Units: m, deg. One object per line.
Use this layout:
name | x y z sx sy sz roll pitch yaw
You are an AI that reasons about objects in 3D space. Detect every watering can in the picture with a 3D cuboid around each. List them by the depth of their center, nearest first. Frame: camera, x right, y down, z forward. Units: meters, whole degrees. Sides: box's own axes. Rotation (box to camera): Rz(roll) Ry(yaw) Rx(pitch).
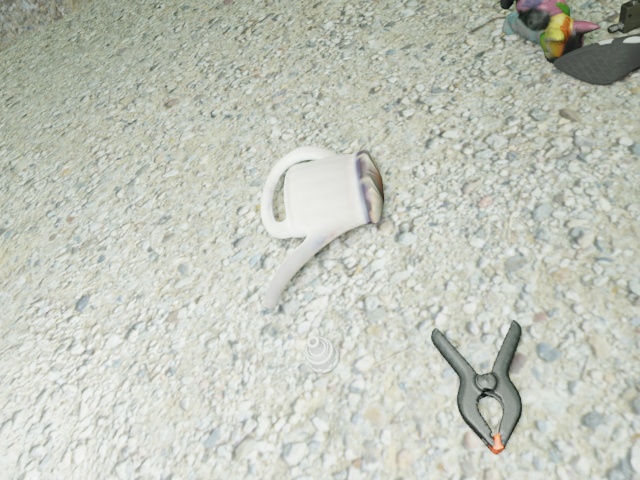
watering can | 0.003 -0.045 0.891 0.224 0.102 0.356 -11 50 11
